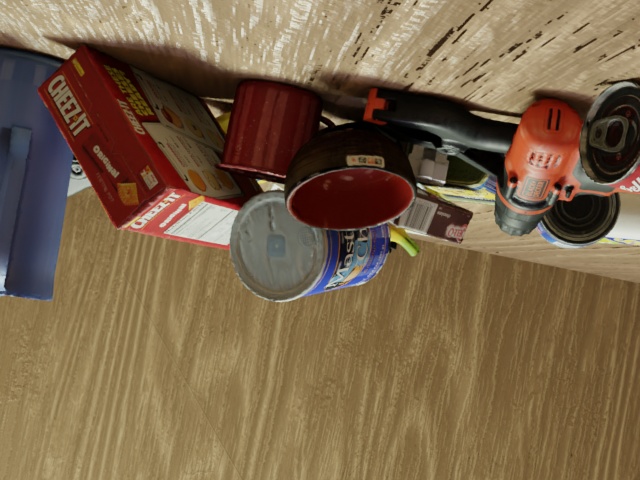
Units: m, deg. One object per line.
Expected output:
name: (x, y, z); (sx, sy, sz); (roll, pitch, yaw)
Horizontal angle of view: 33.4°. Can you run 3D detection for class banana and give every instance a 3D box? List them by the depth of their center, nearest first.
banana: (0.041, -0.059, 1.137); (0.069, 0.037, 0.198); (49, -171, -48)

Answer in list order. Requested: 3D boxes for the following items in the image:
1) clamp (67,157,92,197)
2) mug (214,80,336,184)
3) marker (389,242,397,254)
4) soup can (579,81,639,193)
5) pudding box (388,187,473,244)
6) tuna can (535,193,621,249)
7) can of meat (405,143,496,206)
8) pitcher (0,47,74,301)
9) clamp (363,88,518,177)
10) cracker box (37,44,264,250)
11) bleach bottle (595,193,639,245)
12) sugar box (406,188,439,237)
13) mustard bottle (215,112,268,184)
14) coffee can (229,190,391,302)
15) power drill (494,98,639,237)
clamp: (-0.258, -0.082, 1.177); (0.210, 0.036, 0.164); (-12, 133, 10)
mug: (-0.032, -0.095, 0.976); (0.117, 0.081, 0.093); (12, 178, -21)
marker: (0.086, -0.045, 1.176); (0.020, 0.121, 0.020); (12, 177, 0)
soup can: (0.232, -0.060, 0.702); (0.102, 0.068, 0.069); (11, 178, -24)
pudding box: (0.078, -0.035, 1.008); (0.090, 0.039, 0.113); (28, -173, 39)
tuna can: (0.253, -0.035, 1.058); (0.086, 0.086, 0.034); (11, 177, 2)
can of meat: (0.143, -0.071, 1.052); (0.102, 0.057, 0.083); (9, 175, 36)
pitcher: (-0.308, -0.063, 1.060); (0.149, 0.243, 0.144); (10, 178, 28)
clamp: (0.122, -0.090, 0.891); (0.171, 0.039, 0.120); (14, 165, -29)
cracker box: (-0.148, -0.078, 1.009); (0.164, 0.072, 0.213); (57, -163, 19)
bleach bottle: (0.374, -0.021, 1.167); (0.251, 0.068, 0.102); (7, 177, 29)
sugar box: (0.064, -0.062, 1.226); (0.176, 0.093, 0.048); (10, 178, 22)
mustard bottle: (-0.080, -0.099, 1.211); (0.096, 0.058, 0.191); (-27, 172, 9)
coffee can: (-0.007, 0.001, 1.030); (0.103, 0.103, 0.140); (10, -172, 28)
power drill: (0.234, -0.039, 0.840); (0.187, 0.057, 0.184); (8, 159, 5)
